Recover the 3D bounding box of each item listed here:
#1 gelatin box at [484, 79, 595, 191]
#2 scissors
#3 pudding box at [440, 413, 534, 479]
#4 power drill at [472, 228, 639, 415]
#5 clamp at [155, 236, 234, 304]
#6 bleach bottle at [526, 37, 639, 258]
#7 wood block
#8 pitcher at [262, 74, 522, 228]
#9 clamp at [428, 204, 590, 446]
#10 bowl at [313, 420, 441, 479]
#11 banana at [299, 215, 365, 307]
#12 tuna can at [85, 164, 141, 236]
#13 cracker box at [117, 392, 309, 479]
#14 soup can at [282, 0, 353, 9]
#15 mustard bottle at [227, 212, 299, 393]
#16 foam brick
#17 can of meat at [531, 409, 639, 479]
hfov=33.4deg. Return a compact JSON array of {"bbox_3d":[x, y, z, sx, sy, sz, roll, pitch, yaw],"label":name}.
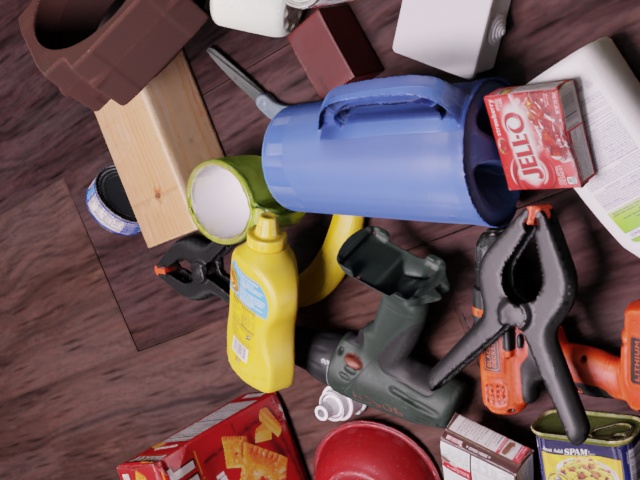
[{"bbox_3d":[0.185,-0.087,0.899,0.073,0.030,0.089,1,116,45],"label":"gelatin box"},{"bbox_3d":[-0.043,-0.153,1.148,0.096,0.016,0.202,-39,81,38],"label":"scissors"},{"bbox_3d":[0.170,0.236,1.078,0.090,0.039,0.113,22,145,30],"label":"pudding box"},{"bbox_3d":[0.229,0.081,0.994,0.188,0.057,0.184,4,106,39],"label":"power drill"},{"bbox_3d":[-0.128,0.044,1.267,0.172,0.039,0.120,-11,91,45],"label":"clamp"},{"bbox_3d":[0.269,-0.043,0.915,0.103,0.067,0.251,-33,87,44],"label":"bleach bottle"},{"bbox_3d":[-0.178,-0.107,1.221,0.091,0.090,0.206,-19,93,39],"label":"wood block"},{"bbox_3d":[0.062,-0.086,1.003,0.243,0.144,0.149,2,107,36],"label":"pitcher"},{"bbox_3d":[0.189,0.074,0.961,0.165,0.036,0.210,24,110,33],"label":"clamp"},{"bbox_3d":[0.054,0.284,1.182,0.162,0.055,0.162,10,113,24],"label":"bowl"},{"bbox_3d":[0.002,0.018,1.158,0.070,0.037,0.198,50,128,11],"label":"banana"},{"bbox_3d":[-0.238,-0.048,1.291,0.086,0.085,0.034,54,130,10],"label":"tuna can"},{"bbox_3d":[-0.108,0.288,1.221,0.072,0.213,0.164,-16,95,40],"label":"cracker box"},{"bbox_3d":[0.009,-0.258,1.016,0.069,0.102,0.068,14,114,34],"label":"soup can"},{"bbox_3d":[-0.059,0.058,1.111,0.096,0.058,0.192,43,137,47],"label":"mustard bottle"},{"bbox_3d":[0.015,-0.187,1.069,0.053,0.051,0.078,-31,85,41],"label":"foam brick"},{"bbox_3d":[0.258,0.213,1.014,0.102,0.057,0.084,0,107,38],"label":"can of meat"}]
